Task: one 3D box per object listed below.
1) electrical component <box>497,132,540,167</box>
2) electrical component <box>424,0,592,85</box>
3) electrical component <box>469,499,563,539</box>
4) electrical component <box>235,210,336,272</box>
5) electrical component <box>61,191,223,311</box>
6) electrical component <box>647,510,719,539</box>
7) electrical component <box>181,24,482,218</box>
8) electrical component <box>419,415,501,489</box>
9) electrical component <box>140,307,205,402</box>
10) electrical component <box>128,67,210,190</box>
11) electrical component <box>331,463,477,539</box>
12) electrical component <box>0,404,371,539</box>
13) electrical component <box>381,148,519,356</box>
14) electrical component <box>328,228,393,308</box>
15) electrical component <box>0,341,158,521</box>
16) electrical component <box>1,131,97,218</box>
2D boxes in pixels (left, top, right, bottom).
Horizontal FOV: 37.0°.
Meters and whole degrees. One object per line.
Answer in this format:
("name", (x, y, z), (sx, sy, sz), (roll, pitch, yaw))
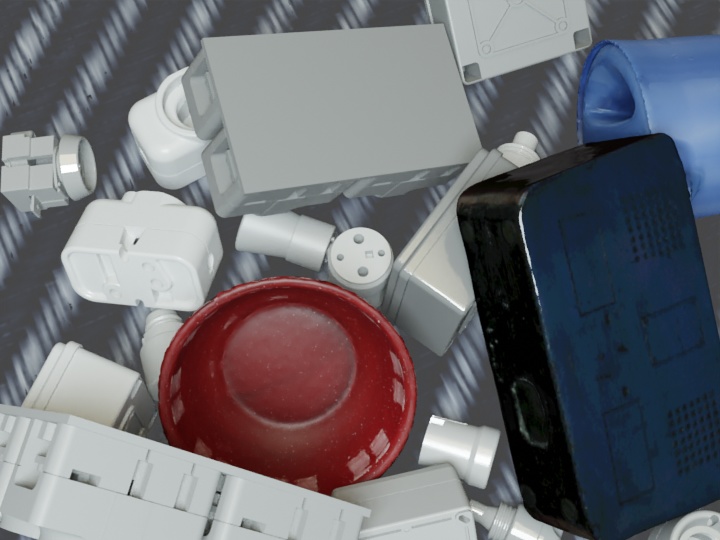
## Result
("electrical component", (0.111, -0.072, 0.779), (0.048, 0.048, 0.062), (22, 63, 7))
("electrical component", (0.105, -0.204, 0.794), (0.109, 0.056, 0.108), (-18, 112, -9))
("electrical component", (0.097, 0.165, 0.692), (0.061, 0.035, 0.035), (23, 70, 10))
("electrical component", (-0.050, -0.024, 0.758), (0.065, 0.044, 0.044), (20, 70, 1))
("electrical component", (-0.145, -0.014, 0.734), (0.095, 0.053, 0.059), (5, 47, 11))
("electrical component", (0.215, 0.181, 0.682), (0.055, 0.047, 0.055), (1, 69, -1))
("electrical component", (-0.019, -0.104, 0.743), (0.186, 0.060, 0.105), (-11, 79, -29))
("electrical component", (0.065, 0.118, 0.707), (0.046, 0.040, 0.040), (15, 69, 10))
("electrical component", (-0.129, 0.054, 0.726), (0.040, 0.040, 0.078), (-16, 54, -8))
("electrical component", (-0.115, -0.108, 0.777), (0.095, 0.059, 0.053), (-29, 73, -12))
("electrical component", (0.022, 0.165, 0.668), (0.096, 0.061, 0.061), (-12, 114, -4))
("electrical component", (-0.103, 0.130, 0.580), (0.186, 0.105, 0.060), (25, 72, -33))
("electrical component", (0.069, -0.010, 0.719), (0.056, 0.108, 0.108), (35, 72, 8))
("electrical component", (0.000, 0.000, 0.741), (0.045, 0.055, 0.045), (0, 69, -1))
("electrical component", (-0.177, 0.113, 0.665), (0.056, 0.108, 0.108), (23, 70, 4))
("electrical component", (-0.222, -0.071, 0.769), (0.055, 0.048, 0.066), (-7, 69, 4))
